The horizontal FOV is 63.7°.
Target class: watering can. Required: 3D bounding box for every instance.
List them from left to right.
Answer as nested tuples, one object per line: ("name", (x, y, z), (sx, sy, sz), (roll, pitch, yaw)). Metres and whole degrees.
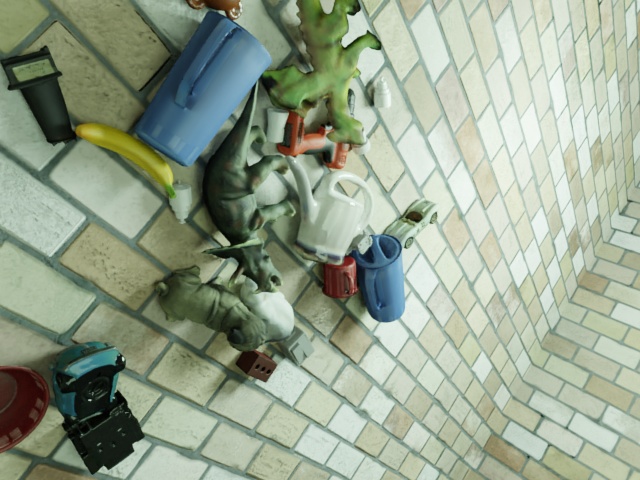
("watering can", (0.004, -0.059, 1.167), (0.346, 0.105, 0.224), (16, 97, -50))

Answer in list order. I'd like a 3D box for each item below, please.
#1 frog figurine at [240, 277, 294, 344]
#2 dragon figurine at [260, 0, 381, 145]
("frog figurine", (-0.115, 0.142, 1.138), (0.138, 0.123, 0.158), (-35, 129, -73))
("dragon figurine", (-0.018, -0.358, 1.002), (0.246, 0.122, 0.404), (-51, 118, -22))
